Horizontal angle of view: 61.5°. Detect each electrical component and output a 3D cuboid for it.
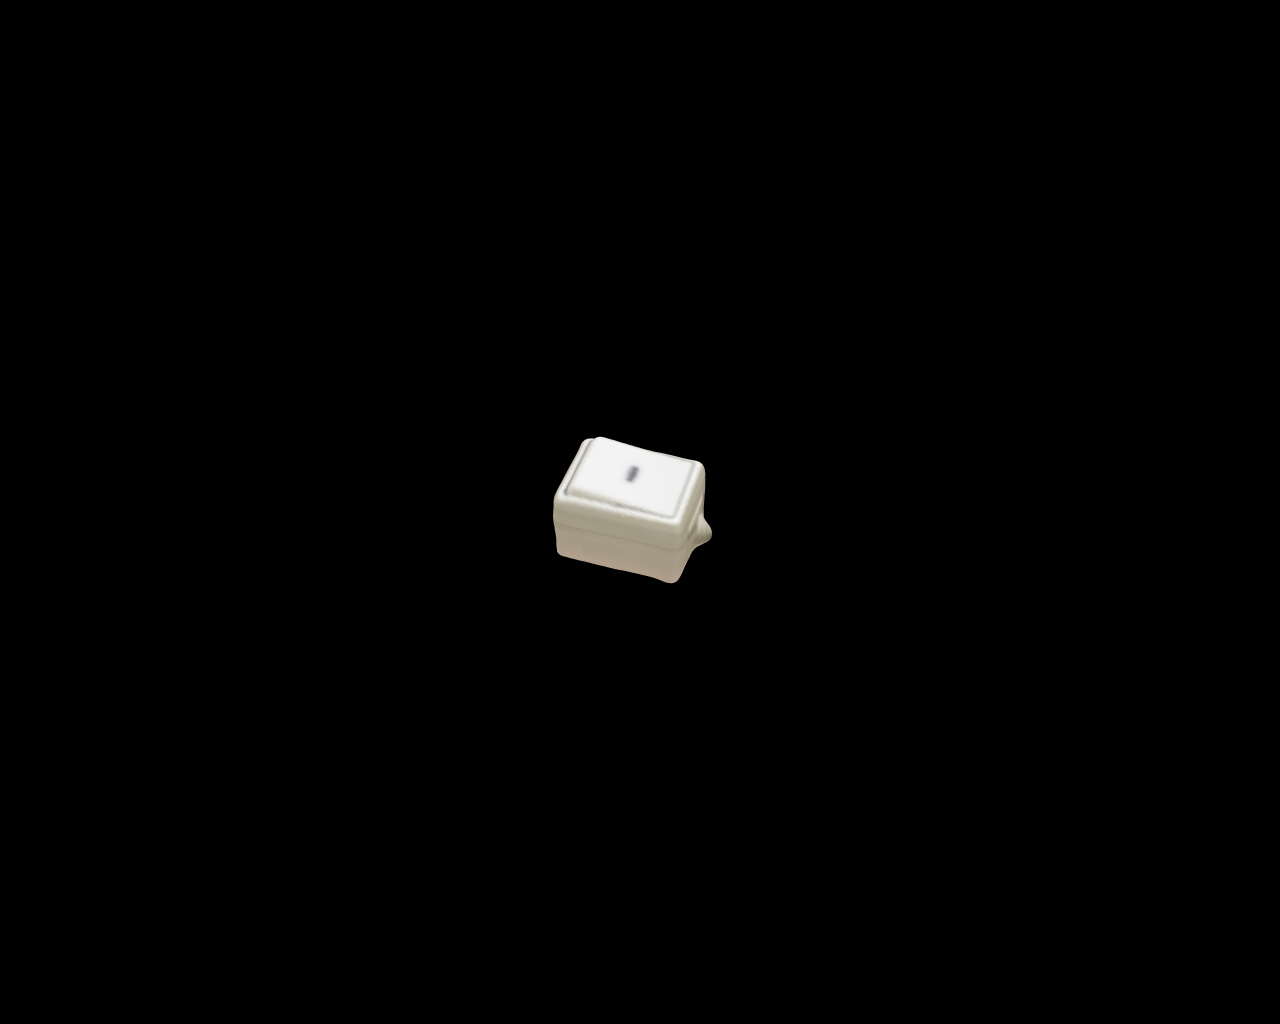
[{"bbox_3d":[0.001,-0.003,0.650,0.096,0.061,0.062,13,47,12],"label":"electrical component"}]
